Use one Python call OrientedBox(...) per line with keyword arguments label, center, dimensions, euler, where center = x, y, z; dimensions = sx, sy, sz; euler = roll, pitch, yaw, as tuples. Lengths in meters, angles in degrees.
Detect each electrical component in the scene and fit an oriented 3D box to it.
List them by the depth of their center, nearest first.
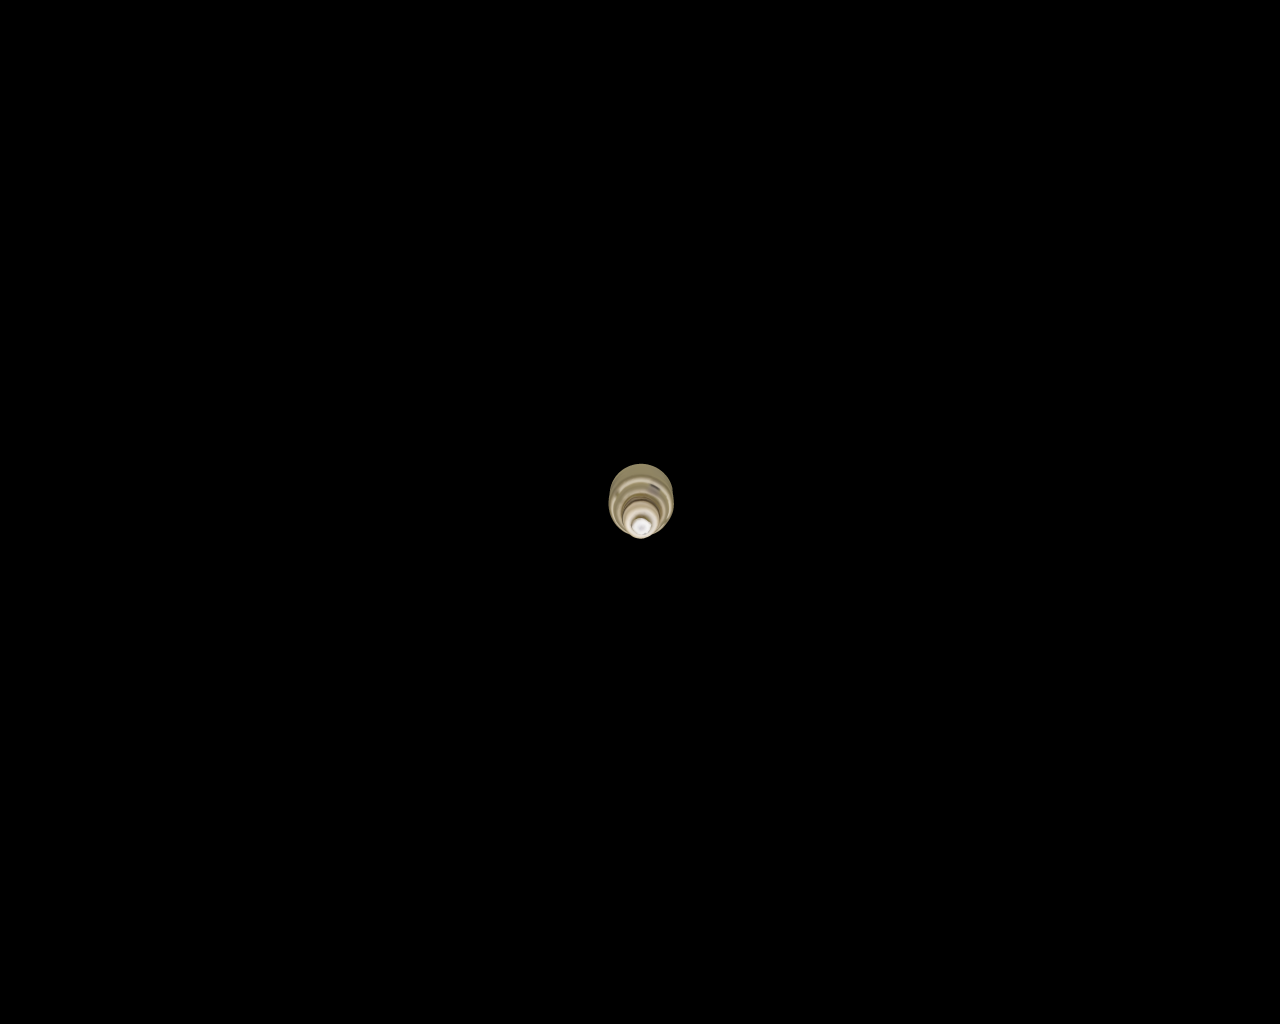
OrientedBox(label="electrical component", center=(0.001, -0.003, 0.650), dimensions=(0.040, 0.040, 0.078), euler=(0, 18, 0))
